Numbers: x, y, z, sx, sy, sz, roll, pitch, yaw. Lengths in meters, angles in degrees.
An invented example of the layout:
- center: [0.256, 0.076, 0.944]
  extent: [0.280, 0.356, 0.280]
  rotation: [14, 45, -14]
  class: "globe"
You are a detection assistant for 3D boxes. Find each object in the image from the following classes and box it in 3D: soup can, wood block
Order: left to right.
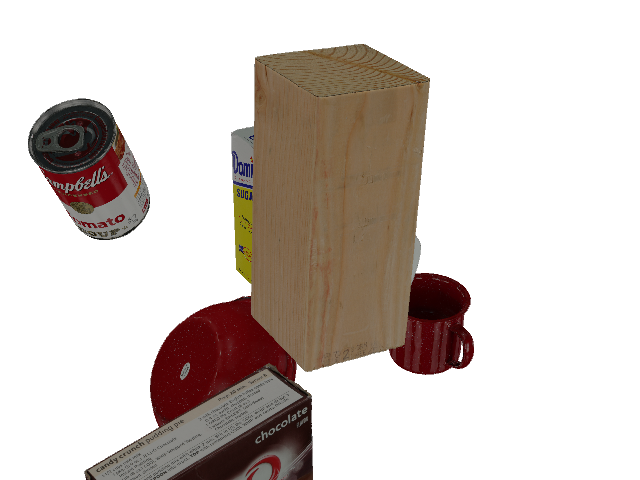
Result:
- center: [-0.179, -0.054, 0.838]
  extent: [0.068, 0.068, 0.102]
  rotation: [0, -30, 9]
  class: "soup can"
- center: [0.010, -0.024, 0.759]
  extent: [0.090, 0.206, 0.091]
  rotation: [-12, 31, -27]
  class: "wood block"

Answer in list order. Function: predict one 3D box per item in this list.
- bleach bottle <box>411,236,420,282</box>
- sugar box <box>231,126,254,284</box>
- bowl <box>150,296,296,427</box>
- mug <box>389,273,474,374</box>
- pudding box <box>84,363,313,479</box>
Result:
- center: [0.031, -0.002, 1.020]
  extent: [0.068, 0.103, 0.251]
  rotation: [19, 12, -12]
  class: "bleach bottle"
- center: [-0.063, -0.032, 1.201]
  extent: [0.048, 0.176, 0.093]
  rotation: [-15, 28, -25]
  class: "sugar box"
- center: [-0.095, 0.116, 0.901]
  extent: [0.055, 0.162, 0.162]
  rotation: [26, -17, -39]
  class: "bowl"
- center: [0.126, 0.101, 1.189]
  extent: [0.093, 0.081, 0.117]
  rotation: [-25, 40, -33]
  class: "mug"
- center: [-0.055, 0.125, 0.526]
  extent: [0.113, 0.090, 0.039]
  rotation: [-30, 46, -33]
  class: "pudding box"
